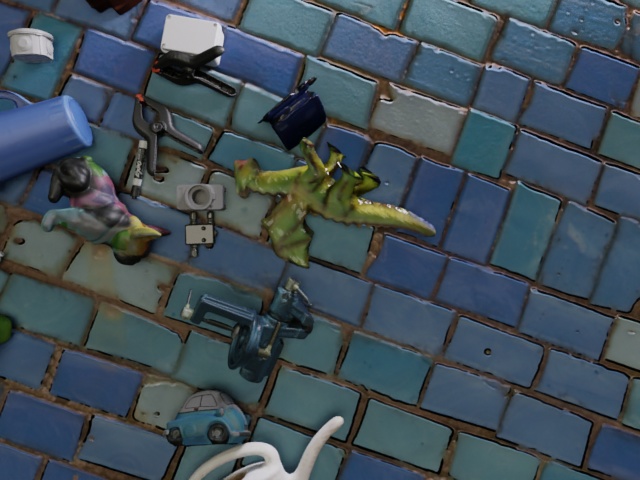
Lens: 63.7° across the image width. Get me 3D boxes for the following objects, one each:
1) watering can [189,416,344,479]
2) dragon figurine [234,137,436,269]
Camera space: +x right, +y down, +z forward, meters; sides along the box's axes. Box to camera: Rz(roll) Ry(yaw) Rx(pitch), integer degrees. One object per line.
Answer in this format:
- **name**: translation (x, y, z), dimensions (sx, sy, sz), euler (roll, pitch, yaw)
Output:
- **watering can**: translation (-0.088, 0.487, 0.981), dimensions (0.348, 0.104, 0.224), euler (-21, 89, -2)
- **dragon figurine**: translation (0.003, -0.052, 1.031), dimensions (0.410, 0.123, 0.240), euler (37, 105, -1)
